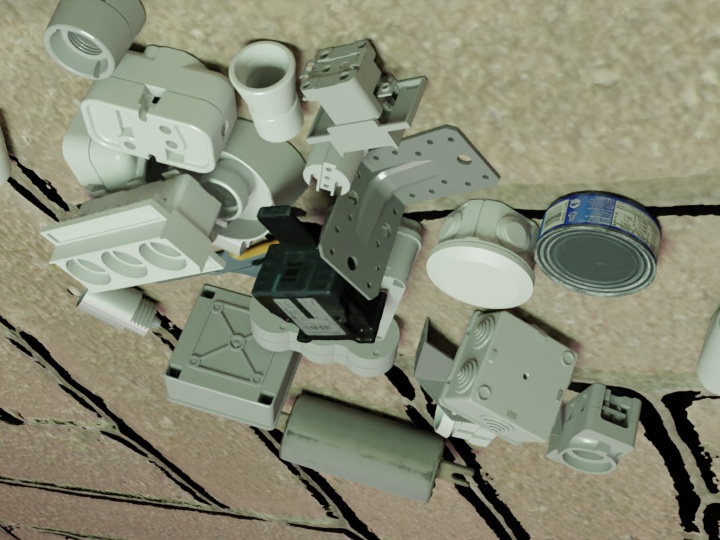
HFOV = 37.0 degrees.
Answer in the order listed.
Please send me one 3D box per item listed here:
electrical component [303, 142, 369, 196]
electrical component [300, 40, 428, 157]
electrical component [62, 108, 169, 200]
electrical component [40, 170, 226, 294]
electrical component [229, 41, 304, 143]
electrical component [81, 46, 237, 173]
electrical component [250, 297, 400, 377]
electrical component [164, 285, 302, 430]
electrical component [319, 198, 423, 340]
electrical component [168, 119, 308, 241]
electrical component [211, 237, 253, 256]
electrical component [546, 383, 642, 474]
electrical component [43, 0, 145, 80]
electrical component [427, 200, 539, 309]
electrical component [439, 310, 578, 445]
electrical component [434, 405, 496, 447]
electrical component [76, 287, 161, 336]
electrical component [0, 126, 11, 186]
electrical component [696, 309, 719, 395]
[{"bbox_3d":[-0.017,-0.080,0.752,0.040,0.046,0.040,14,150,8],"label":"electrical component"},{"bbox_3d":[-0.003,-0.112,0.697,0.081,0.042,0.063,-5,141,34],"label":"electrical component"},{"bbox_3d":[-0.180,-0.082,0.835,0.059,0.053,0.095,9,149,17],"label":"electrical component"},{"bbox_3d":[-0.164,-0.027,0.795,0.121,0.063,0.079,-10,141,36],"label":"electrical component"},{"bbox_3d":[-0.060,-0.116,0.724,0.044,0.044,0.065,11,154,14],"label":"electrical component"},{"bbox_3d":[-0.137,-0.114,0.751,0.095,0.059,0.053,15,150,7],"label":"electrical component"},{"bbox_3d":[-0.032,0.046,0.963,0.138,0.052,0.073,15,150,6],"label":"electrical component"},{"bbox_3d":[-0.116,0.082,1.015,0.109,0.108,0.056,15,147,6],"label":"electrical component"},{"bbox_3d":[0.000,0.000,0.865,0.078,0.057,0.113,19,150,0],"label":"electrical component"},{"bbox_3d":[-0.093,-0.071,0.818,0.099,0.064,0.099,16,138,15],"label":"electrical component"},{"bbox_3d":[-0.117,-0.038,0.874,0.065,0.044,0.044,24,150,4],"label":"electrical component"},{"bbox_3d":[0.215,0.152,0.995,0.050,0.055,0.089,22,150,-6],"label":"electrical component"},{"bbox_3d":[-0.177,-0.159,0.711,0.055,0.047,0.055,14,150,8],"label":"electrical component"},{"bbox_3d":[0.094,-0.010,0.800,0.080,0.051,0.080,14,150,9],"label":"electrical component"},{"bbox_3d":[0.127,0.090,0.902,0.100,0.099,0.048,30,161,-19],"label":"electrical component"},{"bbox_3d":[0.105,0.144,1.056,0.055,0.048,0.066,13,150,-5],"label":"electrical component"},{"bbox_3d":[-0.237,0.037,1.074,0.081,0.043,0.043,29,149,-18],"label":"electrical component"},{"bbox_3d":[-0.315,-0.105,0.884,0.043,0.043,0.081,18,150,2],"label":"electrical component"},{"bbox_3d":[0.302,0.064,0.812,0.079,0.043,0.077,12,150,12],"label":"electrical component"}]
